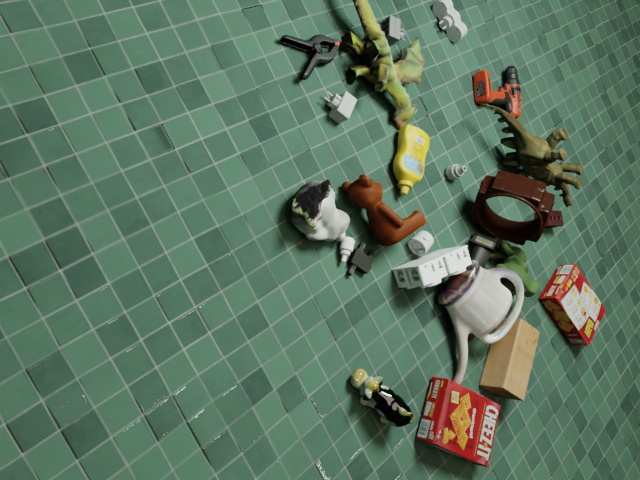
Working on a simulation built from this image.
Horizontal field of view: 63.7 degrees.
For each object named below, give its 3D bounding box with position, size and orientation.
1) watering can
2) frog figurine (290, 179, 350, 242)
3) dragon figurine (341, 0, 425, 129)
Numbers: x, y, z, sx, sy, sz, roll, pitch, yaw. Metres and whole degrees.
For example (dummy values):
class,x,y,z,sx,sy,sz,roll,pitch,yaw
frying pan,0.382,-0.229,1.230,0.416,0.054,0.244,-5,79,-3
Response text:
class,x,y,z,sx,sy,sz,roll,pitch,yaw
watering can,0.412,0.205,1.398,0.223,0.104,0.350,42,80,-7
frog figurine,0.004,-0.062,1.226,0.157,0.122,0.140,44,45,-59
dragon figurine,0.190,-0.509,1.405,0.244,0.122,0.409,-10,96,-39
